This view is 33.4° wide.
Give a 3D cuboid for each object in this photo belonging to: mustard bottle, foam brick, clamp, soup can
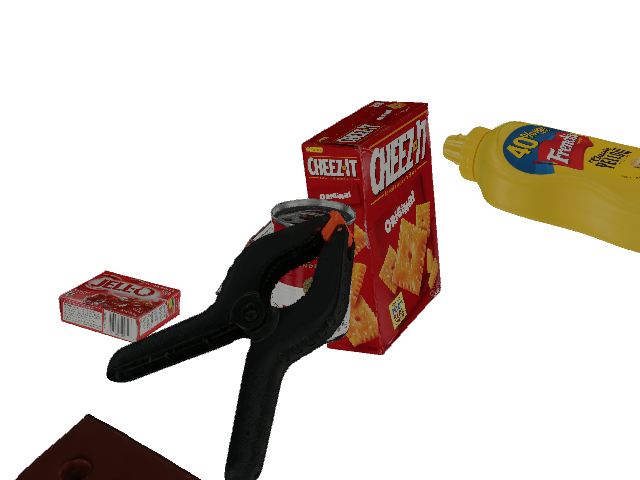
[{"bbox_3d":[0.173,-0.045,0.759,0.192,0.058,0.096,19,37,32],"label":"mustard bottle"},{"bbox_3d":[-0.083,0.121,0.445,0.078,0.051,0.052,23,45,28],"label":"foam brick"},{"bbox_3d":[-0.034,0.060,0.633,0.120,0.171,0.039,46,-3,22],"label":"clamp"},{"bbox_3d":[-0.008,0.025,0.863,0.068,0.102,0.068,2,21,-1],"label":"soup can"}]

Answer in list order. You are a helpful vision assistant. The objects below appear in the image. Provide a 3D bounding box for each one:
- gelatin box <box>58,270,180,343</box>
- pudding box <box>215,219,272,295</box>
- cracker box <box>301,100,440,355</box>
[{"bbox_3d":[-0.188,0.060,1.002,0.089,0.030,0.073,14,23,23],"label":"gelatin box"},{"bbox_3d":[-0.073,0.022,1.297,0.039,0.090,0.113,34,26,2],"label":"pudding box"},{"bbox_3d":[0.059,-0.017,1.070,0.072,0.214,0.164,5,23,28],"label":"cracker box"}]
